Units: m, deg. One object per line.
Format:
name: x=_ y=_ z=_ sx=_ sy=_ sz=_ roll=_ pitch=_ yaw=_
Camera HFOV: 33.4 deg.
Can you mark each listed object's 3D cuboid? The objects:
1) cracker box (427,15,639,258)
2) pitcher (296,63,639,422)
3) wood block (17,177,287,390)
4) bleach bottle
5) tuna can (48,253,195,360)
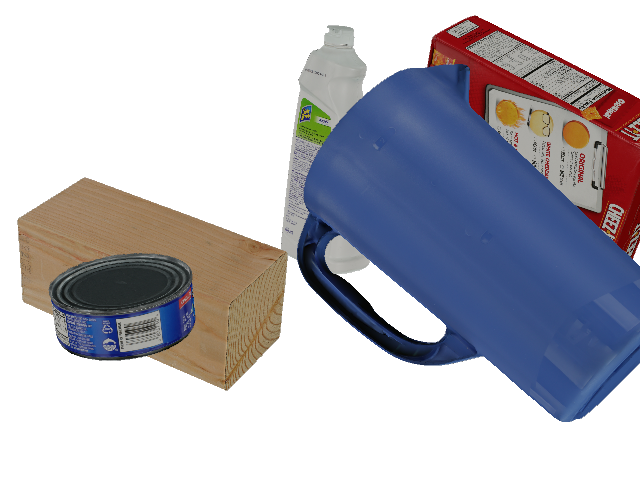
cracker box: x=0.186 y=-0.076 z=0.926 sx=0.214 sy=0.164 sz=0.072 roll=34 pitch=50 yaw=27
pitcher: x=0.106 y=0.012 z=0.723 sx=0.144 sy=0.243 sz=0.149 roll=-31 pitch=-25 yaw=-34
wood block: x=-0.141 y=0.032 z=0.889 sx=0.206 sy=0.090 sz=0.090 roll=20 pitch=35 yaw=21
bleach bottle: x=0.015 y=-0.098 z=1.131 sx=0.103 sy=0.251 sz=0.067 roll=22 pitch=24 yaw=40
tuna can: x=-0.119 y=0.039 z=0.646 sx=0.086 sy=0.034 sz=0.086 roll=-3 pitch=22 yaw=1
